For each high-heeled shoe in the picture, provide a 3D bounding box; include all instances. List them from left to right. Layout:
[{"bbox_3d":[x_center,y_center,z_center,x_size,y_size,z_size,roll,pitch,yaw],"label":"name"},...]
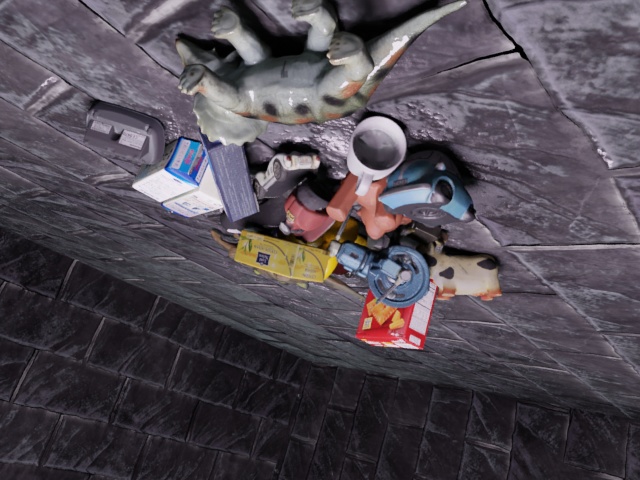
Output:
[{"bbox_3d":[-0.094,-0.051,1.137,0.249,0.086,0.145,-1,167,3],"label":"high-heeled shoe"}]

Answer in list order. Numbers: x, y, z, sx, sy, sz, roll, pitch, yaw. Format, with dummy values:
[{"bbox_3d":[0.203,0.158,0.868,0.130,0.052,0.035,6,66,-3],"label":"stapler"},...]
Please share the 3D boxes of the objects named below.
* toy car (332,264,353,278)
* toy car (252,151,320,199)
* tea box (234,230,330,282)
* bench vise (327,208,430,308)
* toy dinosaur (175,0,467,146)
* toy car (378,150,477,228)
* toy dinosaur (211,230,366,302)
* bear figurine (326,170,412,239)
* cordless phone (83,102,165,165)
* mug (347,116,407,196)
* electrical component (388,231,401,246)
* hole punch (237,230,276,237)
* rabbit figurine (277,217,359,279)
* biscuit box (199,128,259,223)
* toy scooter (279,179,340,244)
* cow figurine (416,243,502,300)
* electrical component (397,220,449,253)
[{"bbox_3d":[0.072,0.050,1.344,0.089,0.053,0.202,12,160,-21],"label":"toy car"},{"bbox_3d":[-0.066,-0.117,0.976,0.073,0.056,0.202,-5,170,-26],"label":"toy car"},{"bbox_3d":[-0.076,0.031,1.064,0.170,0.068,0.098,12,178,43],"label":"tea box"},{"bbox_3d":[0.119,0.050,1.020,0.223,0.129,0.240,37,178,-1],"label":"bench vise"},{"bbox_3d":[-0.022,-0.196,0.660,0.405,0.131,0.192,5,170,22],"label":"toy dinosaur"},{"bbox_3d":[0.170,-0.083,0.813,0.161,0.103,0.109,16,163,-41],"label":"toy car"},{"bbox_3d":[-0.094,0.070,1.483,0.472,0.105,0.198,23,170,11],"label":"toy dinosaur"},{"bbox_3d":[0.094,-0.049,0.941,0.120,0.132,0.195,13,155,16],"label":"bear figurine"},{"bbox_3d":[-0.369,-0.188,1.057,0.147,0.088,0.184,17,172,-1],"label":"cordless phone"},{"bbox_3d":[0.077,-0.117,0.807,0.081,0.109,0.107,11,174,-3],"label":"mug"},{"bbox_3d":[0.159,0.020,1.170,0.021,0.094,0.063,13,-162,2],"label":"electrical component"},{"bbox_3d":[-0.132,-0.014,1.259,0.116,0.092,0.142,7,178,34],"label":"hole punch"},{"bbox_3d":[-0.002,-0.003,1.154,0.173,0.162,0.121,-7,142,14],"label":"rabbit figurine"},{"bbox_3d":[-0.160,-0.120,0.962,0.063,0.059,0.202,-22,147,-12],"label":"biscuit box"},{"bbox_3d":[-0.020,-0.044,0.967,0.075,0.135,0.184,49,-157,12],"label":"toy scooter"},{"bbox_3d":[0.274,0.060,1.128,0.195,0.127,0.085,2,161,1],"label":"cow figurine"},{"bbox_3d":[0.201,-0.012,1.068,0.102,0.045,0.078,26,159,-11],"label":"electrical component"}]
